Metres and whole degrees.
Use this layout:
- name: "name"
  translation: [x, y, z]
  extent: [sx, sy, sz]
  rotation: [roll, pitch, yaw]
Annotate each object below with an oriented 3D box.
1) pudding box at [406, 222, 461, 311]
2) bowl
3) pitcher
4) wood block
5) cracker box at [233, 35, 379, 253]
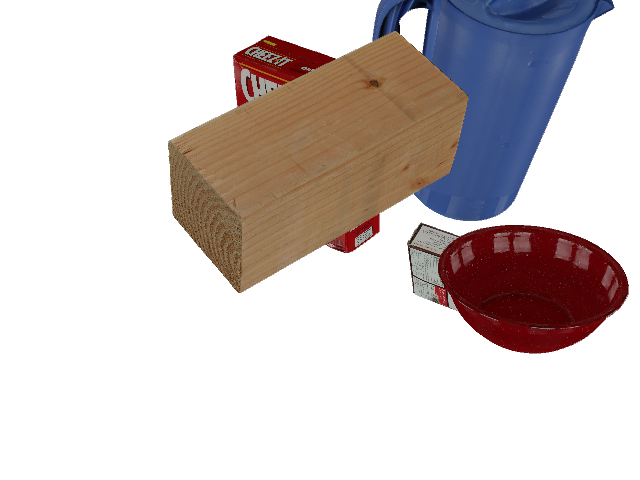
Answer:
- name: "pudding box"
  translation: [0.152, 0.037, 1.156]
  extent: [0.114, 0.039, 0.090]
  rotation: [19, -36, 25]
- name: "bowl"
  translation: [0.180, 0.049, 0.927]
  extent: [0.162, 0.055, 0.162]
  rotation: [1, 32, -1]
- name: "pitcher"
  translation: [0.133, -0.131, 0.918]
  extent: [0.149, 0.243, 0.144]
  rotation: [35, 55, 21]
- name: "wood block"
  translation: [-0.001, -0.062, 0.793]
  extent: [0.205, 0.091, 0.090]
  rotation: [-30, -29, -24]
- name: "cracker box"
  translation: [-0.016, -0.108, 1.231]
  extent: [0.164, 0.214, 0.072]
  rotation: [25, 45, 32]
